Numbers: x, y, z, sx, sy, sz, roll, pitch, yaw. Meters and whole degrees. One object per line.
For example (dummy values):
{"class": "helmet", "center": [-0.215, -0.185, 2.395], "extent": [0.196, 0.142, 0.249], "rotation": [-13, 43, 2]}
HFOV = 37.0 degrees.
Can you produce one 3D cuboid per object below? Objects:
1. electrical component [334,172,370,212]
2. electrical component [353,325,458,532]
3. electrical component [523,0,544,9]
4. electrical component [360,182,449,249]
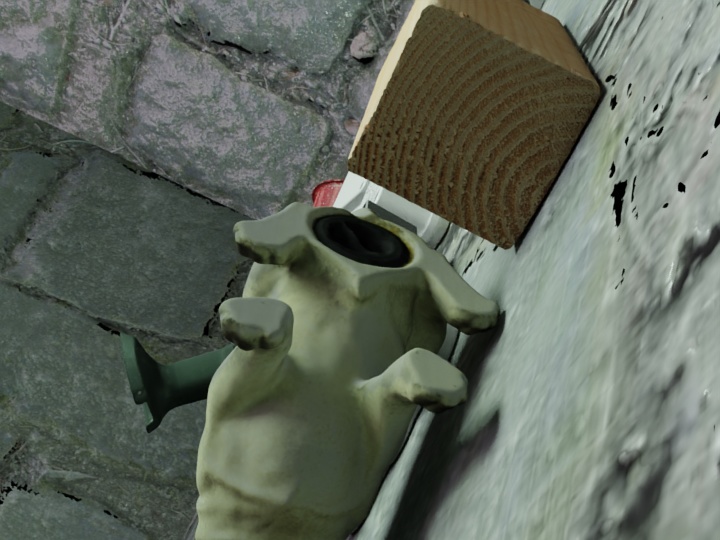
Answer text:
{"class": "electrical component", "center": [0.023, -0.076, 0.998], "extent": [0.078, 0.057, 0.113], "rotation": [-66, 12, -19]}
{"class": "electrical component", "center": [-0.010, 0.070, 0.579], "extent": [0.052, 0.074, 0.138], "rotation": [-80, 16, -72]}
{"class": "electrical component", "center": [0.113, -0.220, 0.820], "extent": [0.057, 0.058, 0.078], "rotation": [-126, 61, -81]}
{"class": "electrical component", "center": [0.033, -0.049, 0.816], "extent": [0.108, 0.056, 0.108], "rotation": [121, 172, -52]}
